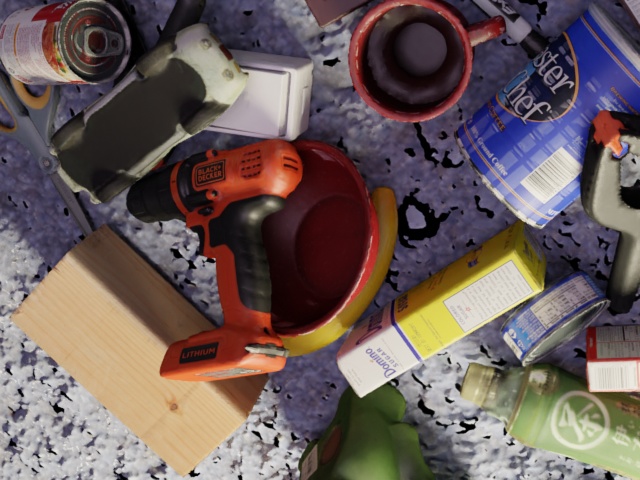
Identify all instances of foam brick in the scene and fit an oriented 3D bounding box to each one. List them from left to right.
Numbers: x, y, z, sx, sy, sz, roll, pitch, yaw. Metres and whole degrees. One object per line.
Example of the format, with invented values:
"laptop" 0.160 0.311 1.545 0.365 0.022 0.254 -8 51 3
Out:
"foam brick" 0.026 -0.208 0.831 0.078 0.051 0.053 -27 98 20

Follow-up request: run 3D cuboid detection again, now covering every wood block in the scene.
"wood block" -0.157 0.097 0.946 0.206 0.090 0.091 44 111 -5

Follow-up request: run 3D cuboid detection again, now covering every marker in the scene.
"marker" 0.136 -0.180 0.828 0.121 0.020 0.020 43 112 -1

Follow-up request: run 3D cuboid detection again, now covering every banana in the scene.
"banana" 0.011 0.042 0.919 0.069 0.037 0.198 45 112 -1

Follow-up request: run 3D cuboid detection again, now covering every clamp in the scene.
"clamp" -0.152 -0.145 0.901 0.120 0.039 0.171 29 120 34
"clamp" 0.260 -0.032 0.780 0.165 0.036 0.209 -28 136 15

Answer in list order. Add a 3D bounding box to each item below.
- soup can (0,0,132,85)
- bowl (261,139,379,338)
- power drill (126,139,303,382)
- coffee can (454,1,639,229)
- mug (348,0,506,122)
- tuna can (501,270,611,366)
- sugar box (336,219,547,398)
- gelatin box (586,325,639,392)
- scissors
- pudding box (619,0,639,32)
"soup can" -0.212 -0.161 0.879 0.102 0.068 0.068 7 111 45
"bowl" -0.006 0.001 0.879 0.162 0.055 0.162 -8 77 39
"power drill" -0.093 0.019 0.875 0.185 0.057 0.187 -12 74 39
"coffee can" 0.186 -0.092 0.797 0.103 0.102 0.140 46 112 -2
"mug" 0.086 -0.147 0.818 0.117 0.081 0.093 -20 100 19
"tuna can" 0.187 0.062 0.851 0.086 0.086 0.034 -44 68 22
"sugar box" 0.099 0.055 0.870 0.176 0.093 0.048 -32 96 21
"gelatin box" 0.258 0.094 0.851 0.089 0.073 0.030 -3 107 15
"scissors" -0.235 -0.088 0.956 0.096 0.016 0.202 -40 93 22
"pudding box" 0.253 -0.208 0.779 0.090 0.039 0.113 -32 94 21
